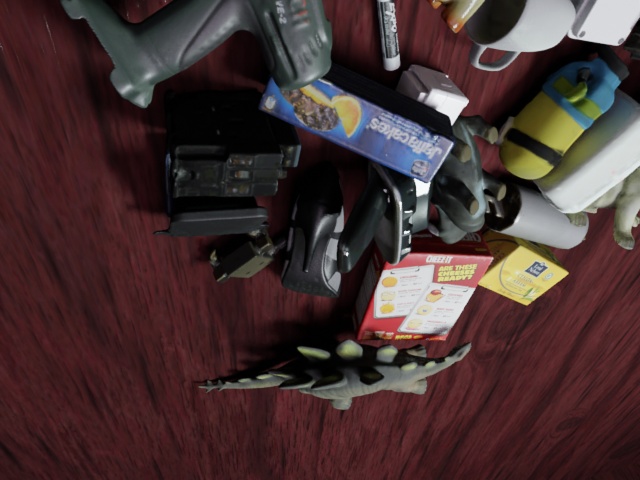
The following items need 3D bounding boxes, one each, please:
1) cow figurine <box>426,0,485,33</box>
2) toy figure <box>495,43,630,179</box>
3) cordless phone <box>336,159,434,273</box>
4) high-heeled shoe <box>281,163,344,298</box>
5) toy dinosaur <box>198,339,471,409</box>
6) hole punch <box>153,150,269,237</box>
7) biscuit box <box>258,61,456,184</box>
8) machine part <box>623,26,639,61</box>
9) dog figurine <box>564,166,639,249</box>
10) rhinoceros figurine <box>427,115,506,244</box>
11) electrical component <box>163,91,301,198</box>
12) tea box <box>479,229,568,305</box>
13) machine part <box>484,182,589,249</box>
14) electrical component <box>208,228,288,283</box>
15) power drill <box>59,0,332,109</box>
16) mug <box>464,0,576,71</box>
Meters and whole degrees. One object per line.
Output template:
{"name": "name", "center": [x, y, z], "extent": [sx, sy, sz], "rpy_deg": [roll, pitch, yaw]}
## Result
{"name": "cow figurine", "center": [0.110, -0.291, 0.462], "extent": [0.127, 0.086, 0.194], "rpy_deg": [-40, 138, 19]}
{"name": "toy figure", "center": [0.302, -0.157, 0.678], "extent": [0.082, 0.089, 0.180], "rpy_deg": [28, 122, -32]}
{"name": "cordless phone", "center": [0.070, -0.008, 0.669], "extent": [0.089, 0.184, 0.146], "rpy_deg": [17, 140, 20]}
{"name": "high-heeled shoe", "center": [-0.002, -0.002, 0.758], "extent": [0.086, 0.145, 0.248], "rpy_deg": [11, 165, 4]}
{"name": "toy dinosaur", "center": [0.025, 0.227, 0.929], "extent": [0.472, 0.105, 0.198], "rpy_deg": [-16, 153, 18]}
{"name": "hole punch", "center": [-0.125, -0.053, 0.627], "extent": [0.142, 0.092, 0.116], "rpy_deg": [-8, 170, -19]}
{"name": "biscuit box", "center": [0.041, -0.132, 0.564], "extent": [0.203, 0.063, 0.059], "rpy_deg": [22, 126, -10]}
{"name": "machine part", "center": [0.401, -0.243, 0.632], "extent": [0.139, 0.039, 0.084], "rpy_deg": [-27, 158, -47]}
{"name": "dog figurine", "center": [0.424, -0.109, 0.739], "extent": [0.172, 0.121, 0.190], "rpy_deg": [24, 130, 8]}
{"name": "rhinoceros figurine", "center": [0.175, -0.074, 0.702], "extent": [0.073, 0.112, 0.190], "rpy_deg": [-36, 131, -26]}
{"name": "electrical component", "center": [-0.091, -0.101, 0.555], "extent": [0.134, 0.115, 0.058], "rpy_deg": [-5, 140, -18]}
{"name": "tea box", "center": [0.332, 0.042, 0.916], "extent": [0.169, 0.068, 0.098], "rpy_deg": [21, 124, -36]}
{"name": "machine part", "center": [0.332, -0.036, 0.828], "extent": [0.243, 0.079, 0.079], "rpy_deg": [11, 129, -30]}
{"name": "electrical component", "center": [-0.102, 0.018, 0.733], "extent": [0.102, 0.045, 0.078], "rpy_deg": [-37, 165, 20]}
{"name": "power drill", "center": [-0.101, -0.218, 0.444], "extent": [0.207, 0.086, 0.231], "rpy_deg": [-25, 116, 2]}
{"name": "mug", "center": [0.214, -0.230, 0.574], "extent": [0.107, 0.081, 0.109], "rpy_deg": [-3, 131, -31]}
